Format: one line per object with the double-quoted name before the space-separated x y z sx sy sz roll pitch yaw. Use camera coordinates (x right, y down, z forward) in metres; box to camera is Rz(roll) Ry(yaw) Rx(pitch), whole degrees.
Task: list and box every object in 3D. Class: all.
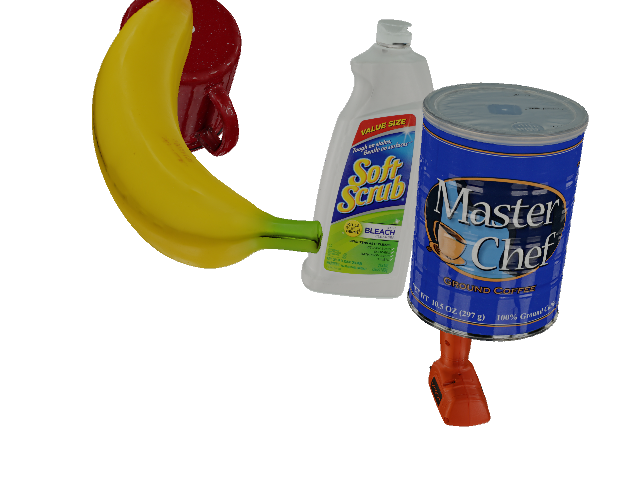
"power drill" 0.155 0.101 1.142 0.057 0.188 0.184 -1 24 -3
"banana" -0.065 -0.048 0.462 0.069 0.037 0.198 -10 45 -19
"mug" -0.094 -0.110 0.735 0.093 0.117 0.082 -27 -18 -27
"coffee can" 0.112 -0.020 0.694 0.103 0.140 0.103 2 26 -1
"bleach bottle" 0.044 -0.074 0.971 0.102 0.251 0.068 5 21 -1
